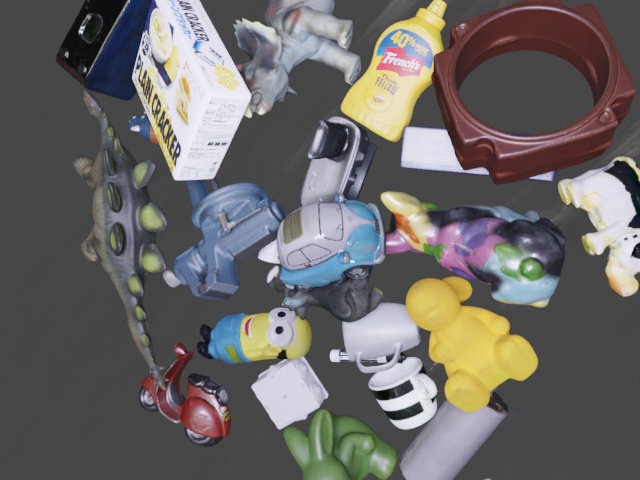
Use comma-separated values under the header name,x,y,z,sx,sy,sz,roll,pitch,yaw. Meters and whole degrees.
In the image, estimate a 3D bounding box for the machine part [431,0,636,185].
name,x,y,z,sx,sy,sz,roll,pitch,yaw
machine part,0.249,-0.184,0.652,0.202,0.087,0.201,-15,69,8

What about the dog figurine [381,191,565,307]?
name,x,y,z,sx,sy,sz,roll,pitch,yaw
dog figurine,0.178,0.002,0.699,0.219,0.191,0.108,11,107,1

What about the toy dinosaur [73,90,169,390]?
name,x,y,z,sx,sy,sz,roll,pitch,yaw
toy dinosaur,-0.304,-0.007,0.833,0.199,0.105,0.471,-12,92,59

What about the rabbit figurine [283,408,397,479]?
name,x,y,z,sx,sy,sz,roll,pitch,yaw
rabbit figurine,0.026,0.324,0.784,0.121,0.170,0.159,-35,86,18

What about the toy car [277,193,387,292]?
name,x,y,z,sx,sy,sz,roll,pitch,yaw
toy car,-0.001,-0.002,0.701,0.162,0.102,0.109,-20,53,28

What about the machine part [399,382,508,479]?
name,x,y,z,sx,sy,sz,roll,pitch,yaw
machine part,0.191,0.283,0.776,0.079,0.079,0.243,35,105,11

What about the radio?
name,x,y,z,sx,sy,sz,roll,pitch,yaw
radio,-0.297,-0.333,0.828,0.073,0.131,0.229,39,107,8

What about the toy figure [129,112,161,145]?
name,x,y,z,sx,sy,sz,roll,pitch,yaw
toy figure,-0.234,-0.181,0.862,0.155,0.064,0.057,0,105,17

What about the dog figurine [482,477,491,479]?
name,x,y,z,sx,sy,sz,roll,pitch,yaw
dog figurine,0.229,0.434,0.787,0.172,0.121,0.190,32,135,-11

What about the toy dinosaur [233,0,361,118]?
name,x,y,z,sx,sy,sz,roll,pitch,yaw
toy dinosaur,-0.018,-0.355,0.750,0.192,0.131,0.404,17,95,15

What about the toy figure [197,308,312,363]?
name,x,y,z,sx,sy,sz,roll,pitch,yaw
toy figure,-0.101,0.153,0.849,0.180,0.089,0.082,-13,71,21

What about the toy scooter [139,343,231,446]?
name,x,y,z,sx,sy,sz,roll,pitch,yaw
toy scooter,-0.220,0.253,0.907,0.184,0.075,0.135,23,102,18

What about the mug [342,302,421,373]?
name,x,y,z,sx,sy,sz,roll,pitch,yaw
mug,0.091,0.137,0.777,0.107,0.110,0.080,-11,129,11

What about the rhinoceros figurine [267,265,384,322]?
name,x,y,z,sx,sy,sz,roll,pitch,yaw
rhinoceros figurine,0.002,0.072,0.787,0.191,0.112,0.073,14,143,46

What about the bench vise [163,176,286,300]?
name,x,y,z,sx,sy,sz,roll,pitch,yaw
bench vise,-0.167,-0.035,0.836,0.223,0.128,0.241,-37,64,28

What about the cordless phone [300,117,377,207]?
name,x,y,z,sx,sy,sz,roll,pitch,yaw
cordless phone,0.009,-0.094,0.732,0.089,0.184,0.146,22,103,9

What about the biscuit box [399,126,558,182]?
name,x,y,z,sx,sy,sz,roll,pitch,yaw
biscuit box,0.214,-0.117,0.727,0.203,0.063,0.059,8,98,16

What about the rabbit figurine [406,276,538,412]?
name,x,y,z,sx,sy,sz,roll,pitch,yaw
rabbit figurine,0.183,0.109,0.714,0.173,0.162,0.122,42,113,-15

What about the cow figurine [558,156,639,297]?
name,x,y,z,sx,sy,sz,roll,pitch,yaw
cow figurine,0.384,-0.017,0.685,0.098,0.068,0.167,-25,90,13
